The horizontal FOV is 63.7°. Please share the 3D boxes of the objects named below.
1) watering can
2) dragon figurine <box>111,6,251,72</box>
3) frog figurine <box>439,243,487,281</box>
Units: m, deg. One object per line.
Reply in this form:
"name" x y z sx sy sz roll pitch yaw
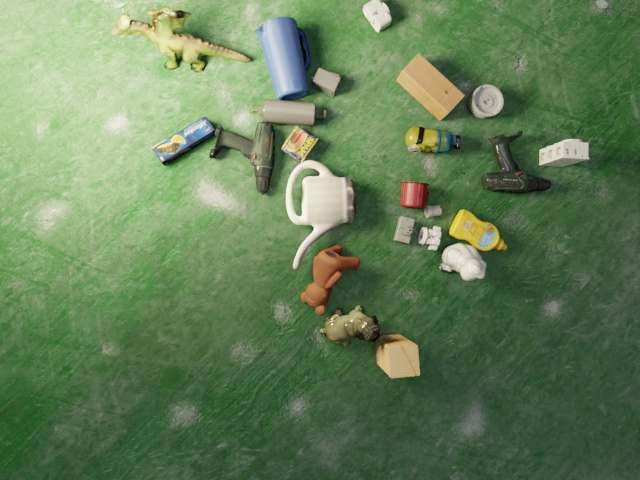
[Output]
"watering can" 0.005 -0.083 1.640 0.224 0.103 0.349 -1 84 -6
"dragon figurine" -0.427 -0.630 1.592 0.410 0.241 0.123 2 82 -3
"frog figurine" 0.465 0.068 1.638 0.137 0.159 0.123 28 83 -2
